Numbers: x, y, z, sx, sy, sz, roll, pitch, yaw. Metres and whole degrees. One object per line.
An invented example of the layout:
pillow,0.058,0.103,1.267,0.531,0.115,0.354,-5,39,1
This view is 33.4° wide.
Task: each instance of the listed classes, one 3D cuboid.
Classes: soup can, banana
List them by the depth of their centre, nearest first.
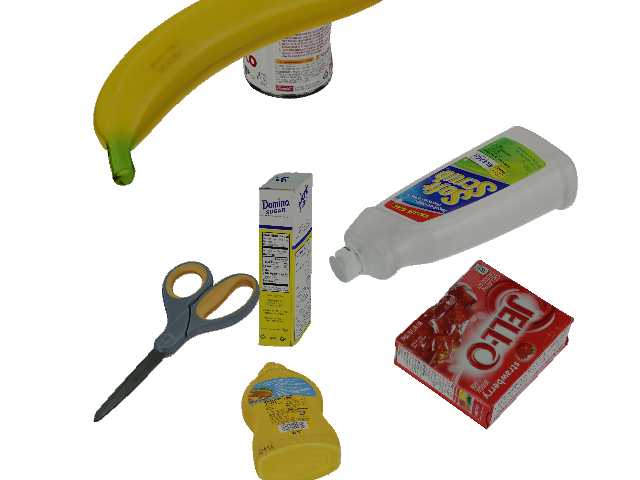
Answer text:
banana,-0.049,-0.099,0.554,0.070,0.197,0.037,40,-24,20
soup can,-0.022,-0.160,0.752,0.068,0.102,0.068,1,44,-1

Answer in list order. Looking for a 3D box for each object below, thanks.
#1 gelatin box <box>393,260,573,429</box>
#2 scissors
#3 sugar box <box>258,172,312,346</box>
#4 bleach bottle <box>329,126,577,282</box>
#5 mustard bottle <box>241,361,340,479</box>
gelatin box,0.101,0.061,0.657,0.073,0.030,0.089,34,58,27
scissors,-0.141,0.077,0.930,0.201,0.016,0.096,-33,50,-32
sugar box,-0.038,0.019,1.166,0.048,0.176,0.093,2,14,12
bleach bottle,0.124,-0.024,1.046,0.250,0.068,0.103,-28,45,-19
mustard bottle,-0.042,0.201,1.247,0.096,0.058,0.192,-8,29,-9
